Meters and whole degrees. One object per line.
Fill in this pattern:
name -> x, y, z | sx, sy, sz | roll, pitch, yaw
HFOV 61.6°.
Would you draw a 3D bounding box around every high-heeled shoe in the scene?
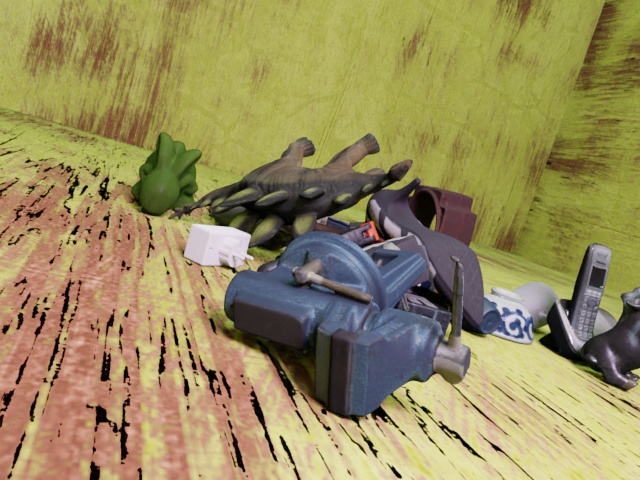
high-heeled shoe -> 0.136, 0.027, 0.768 | 0.086, 0.249, 0.145 | -4, -26, -30

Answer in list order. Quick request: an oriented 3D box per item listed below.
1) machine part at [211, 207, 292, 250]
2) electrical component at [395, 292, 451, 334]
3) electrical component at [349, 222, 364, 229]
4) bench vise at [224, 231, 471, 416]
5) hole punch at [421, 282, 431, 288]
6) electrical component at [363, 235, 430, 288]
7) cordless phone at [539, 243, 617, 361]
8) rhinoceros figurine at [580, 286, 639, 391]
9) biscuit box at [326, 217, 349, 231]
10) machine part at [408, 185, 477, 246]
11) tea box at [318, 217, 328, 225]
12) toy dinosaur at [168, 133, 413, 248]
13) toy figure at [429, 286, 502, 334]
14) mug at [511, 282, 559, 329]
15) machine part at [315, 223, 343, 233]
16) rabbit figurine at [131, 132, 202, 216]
machine part -> -0.128, -0.041, 1.015 | 0.244, 0.079, 0.079 | 22, 9, 41
electrical component -> 0.119, 0.100, 0.665 | 0.075, 0.047, 0.119 | 15, 6, -8
electrical component -> 0.094, -0.008, 1.027 | 0.078, 0.102, 0.045 | -5, 27, 10
bench vise -> 0.044, 0.052, 0.493 | 0.224, 0.128, 0.240 | 0, 16, 31
hole punch -> 0.179, 0.051, 1.064 | 0.142, 0.092, 0.116 | 25, 47, 39
electrical component -> 0.067, 0.038, 0.667 | 0.134, 0.058, 0.115 | -19, 5, -23
cordless phone -> 0.444, 0.102, 0.861 | 0.146, 0.184, 0.089 | 14, 4, -25
rhinoceros figurine -> 0.457, 0.124, 0.746 | 0.073, 0.190, 0.112 | 8, 39, -54
biscuit box -> 0.048, -0.012, 1.252 | 0.203, 0.062, 0.059 | 25, 10, 42
machine part -> 0.248, -0.016, 1.197 | 0.087, 0.201, 0.201 | 13, 9, -18
tea box -> -0.070, -0.059, 1.194 | 0.169, 0.098, 0.068 | 15, 8, -32
toy dinosaur -> -0.062, -0.075, 0.832 | 0.472, 0.105, 0.198 | -3, 29, 45
toy figure -> 0.217, 0.102, 0.845 | 0.064, 0.058, 0.155 | 56, -13, -25
mug -> 0.382, 0.128, 0.965 | 0.107, 0.080, 0.110 | -6, 26, -43
machine part -> -0.002, -0.003, 1.105 | 0.179, 0.056, 0.179 | 16, 7, -2
rabbit figurine -> -0.275, -0.108, 0.989 | 0.121, 0.159, 0.170 | 25, 20, -16
